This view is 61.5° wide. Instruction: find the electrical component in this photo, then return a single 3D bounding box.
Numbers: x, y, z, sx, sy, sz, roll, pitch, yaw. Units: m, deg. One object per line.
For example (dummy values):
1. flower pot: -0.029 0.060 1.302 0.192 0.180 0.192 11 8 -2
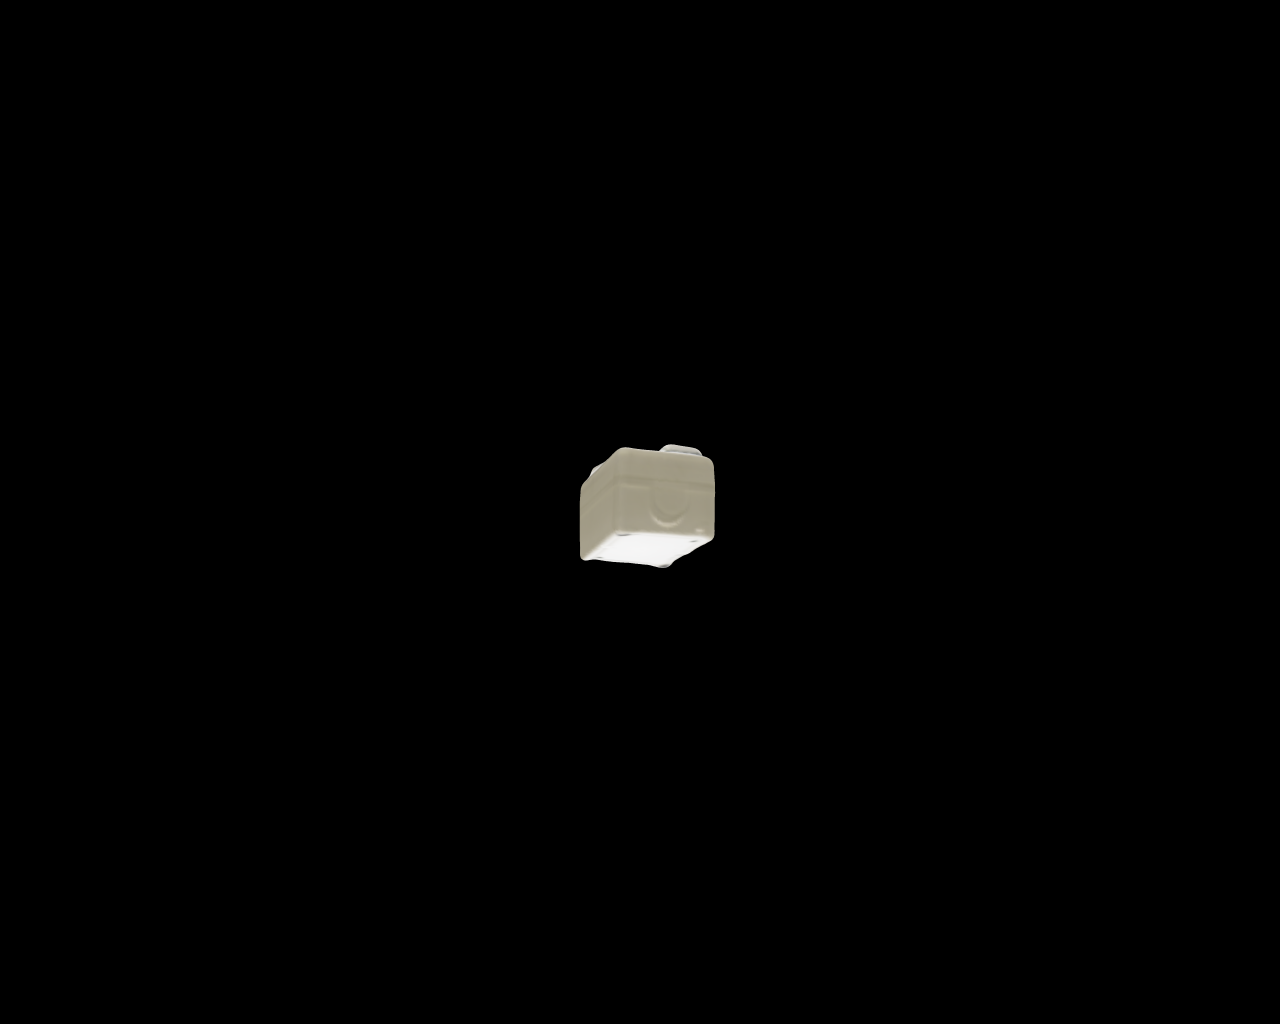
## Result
1. electrical component: 0.001 -0.003 0.650 0.062 0.061 0.096 6 -17 -19
